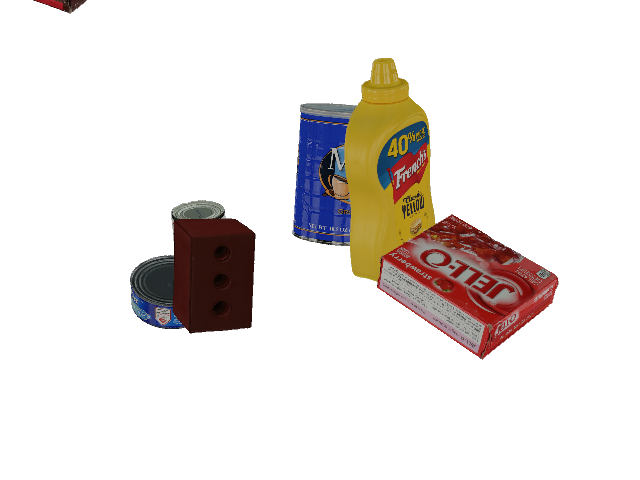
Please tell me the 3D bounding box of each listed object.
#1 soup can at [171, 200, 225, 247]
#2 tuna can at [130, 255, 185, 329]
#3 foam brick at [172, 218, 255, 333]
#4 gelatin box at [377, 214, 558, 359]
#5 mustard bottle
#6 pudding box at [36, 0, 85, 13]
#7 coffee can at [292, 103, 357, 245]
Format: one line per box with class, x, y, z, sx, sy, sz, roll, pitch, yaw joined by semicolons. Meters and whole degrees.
soup can;-0.150;0.009;1.328;0.068;0.102;0.068;-1;25;0
tuna can;-0.153;0.053;1.100;0.086;0.034;0.086;4;34;-3
foam brick;-0.084;0.026;0.829;0.052;0.078;0.051;-3;15;-22
gelatin box;0.093;0.026;0.676;0.089;0.030;0.073;34;45;31
mustard bottle;0.061;-0.066;0.947;0.058;0.192;0.096;14;30;39
pudding box;-0.201;-0.220;0.801;0.090;0.039;0.113;20;38;7
coffee can;0.025;-0.073;1.150;0.103;0.140;0.103;4;11;-1
